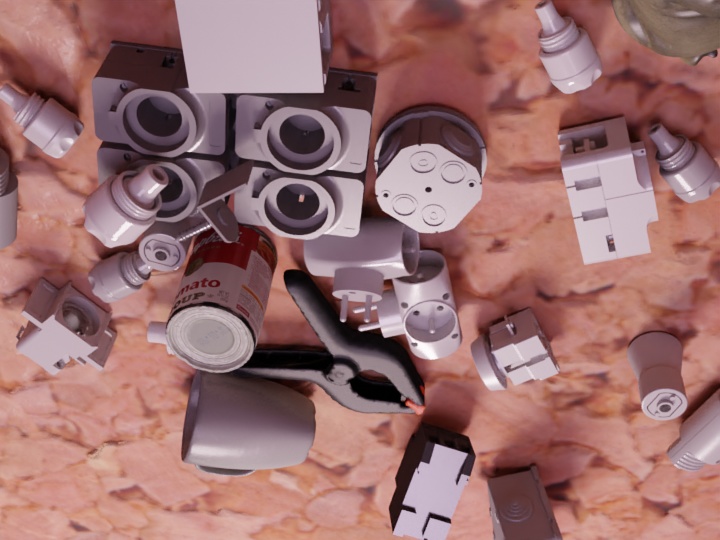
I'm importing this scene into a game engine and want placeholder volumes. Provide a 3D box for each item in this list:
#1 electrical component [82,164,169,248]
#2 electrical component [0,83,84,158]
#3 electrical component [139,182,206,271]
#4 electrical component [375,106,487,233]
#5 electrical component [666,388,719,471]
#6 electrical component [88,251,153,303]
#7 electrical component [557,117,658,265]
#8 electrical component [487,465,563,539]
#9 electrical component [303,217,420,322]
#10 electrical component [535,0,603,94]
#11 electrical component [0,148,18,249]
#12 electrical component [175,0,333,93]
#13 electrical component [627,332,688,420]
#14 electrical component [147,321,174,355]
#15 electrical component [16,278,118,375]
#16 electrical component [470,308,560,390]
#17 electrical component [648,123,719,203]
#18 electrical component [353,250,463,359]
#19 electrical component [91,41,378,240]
[{"bbox_3d":[-0.155,-0.047,0.725,0.043,0.043,0.062,40,121,-22],"label":"electrical component"},{"bbox_3d":[-0.231,-0.110,0.769,0.061,0.035,0.035,39,122,-18],"label":"electrical component"},{"bbox_3d":[-0.141,-0.030,0.801,0.044,0.065,0.044,3,128,4],"label":"electrical component"},{"bbox_3d":[0.049,-0.070,0.758,0.080,0.051,0.080,3,128,4],"label":"electrical component"},{"bbox_3d":[0.291,0.139,0.899,0.043,0.043,0.081,25,126,-13],"label":"electrical component"},{"bbox_3d":[-0.182,0.001,0.850,0.061,0.035,0.035,-23,122,19],"label":"electrical component"},{"bbox_3d":[0.176,-0.056,0.756,0.056,0.050,0.089,-11,126,15],"label":"electrical component"},{"bbox_3d":[0.148,0.238,0.959,0.048,0.099,0.099,-12,127,-1],"label":"electrical component"},{"bbox_3d":[0.000,0.000,0.795,0.077,0.079,0.044,0,165,21],"label":"electrical component"},{"bbox_3d":[0.132,-0.147,0.700,0.035,0.035,0.061,-23,120,22],"label":"electrical component"},{"bbox_3d":[-0.280,-0.059,0.808,0.043,0.043,0.081,13,128,-4],"label":"electrical component"},{"bbox_3d":[-0.068,-0.191,0.670,0.089,0.061,0.150,1,128,6],"label":"electrical component"},{"bbox_3d":[0.237,0.086,0.850,0.044,0.065,0.044,3,128,4],"label":"electrical component"},{"bbox_3d":[-0.142,0.053,0.880,0.062,0.043,0.043,5,128,4],"label":"electrical component"},{"bbox_3d":[-0.247,0.051,0.891,0.064,0.042,0.081,-34,117,30],"label":"electrical component"},{"bbox_3d":[0.122,0.067,0.861,0.055,0.048,0.066,-25,122,15],"label":"electrical component"},{"bbox_3d":[0.222,-0.077,0.745,0.035,0.035,0.061,-35,114,28],"label":"electrical component"},{"bbox_3d":[0.035,0.031,0.840,0.079,0.044,0.077,-12,126,5],"label":"electrical component"},{"bbox_3d":[-0.087,-0.088,0.753,0.186,0.060,0.105,7,128,1],"label":"electrical component"}]
